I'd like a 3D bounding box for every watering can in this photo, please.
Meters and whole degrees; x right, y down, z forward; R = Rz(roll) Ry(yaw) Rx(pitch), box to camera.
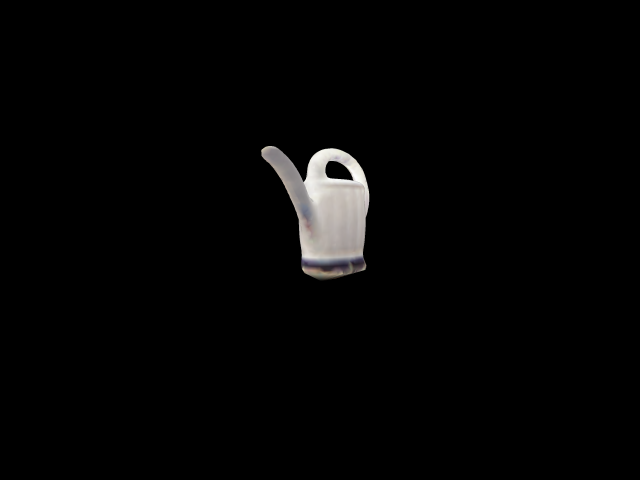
[{"bbox_3d":[0.003,-0.043,0.850,0.104,0.224,0.348,0,2,29],"label":"watering can"}]
